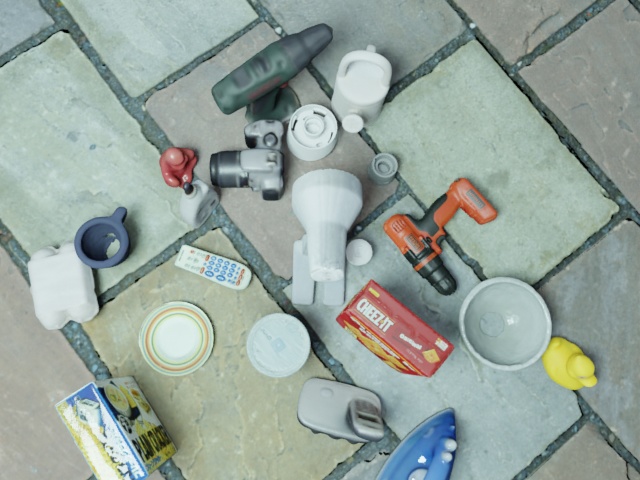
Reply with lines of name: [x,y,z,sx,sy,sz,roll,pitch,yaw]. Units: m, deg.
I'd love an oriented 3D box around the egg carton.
egg carton: [-0.452,0.079,1.013,0.107,0.069,0.150,-14,80,-6]

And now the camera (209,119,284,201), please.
camera: [-0.134,-0.151,1.062,0.137,0.101,0.143,-1,79,-4]

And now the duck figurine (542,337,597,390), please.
duck figurine: [0.456,0.223,1.034,0.077,0.086,0.104,-34,83,-9]

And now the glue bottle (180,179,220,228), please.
glue bottle: [-0.219,-0.073,1.005,0.037,0.173,0.078,37,79,4]

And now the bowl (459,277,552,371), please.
bowl: [0.328,0.154,1.045,0.167,0.074,0.167,1,79,-3]

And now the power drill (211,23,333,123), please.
power drill: [-0.083,-0.284,1.037,0.230,0.208,0.075,-31,82,-9]

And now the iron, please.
iron: [0.173,0.400,0.953,0.118,0.141,0.258,31,79,3]

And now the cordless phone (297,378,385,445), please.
cordless phone: [0.036,0.287,0.944,0.147,0.185,0.094,12,78,-1]

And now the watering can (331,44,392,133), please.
watering can: [0.079,-0.281,1.054,0.101,0.194,0.173,-8,79,-5]

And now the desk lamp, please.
desk lamp: [0.009,0.004,0.984,0.118,0.213,0.203,1,79,-3]

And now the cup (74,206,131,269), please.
cup: [-0.370,0.000,1.021,0.091,0.095,0.118,26,79,2]

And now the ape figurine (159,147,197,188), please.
ape figurine: [-0.264,-0.142,1.057,0.078,0.092,0.076,-41,84,-10]
